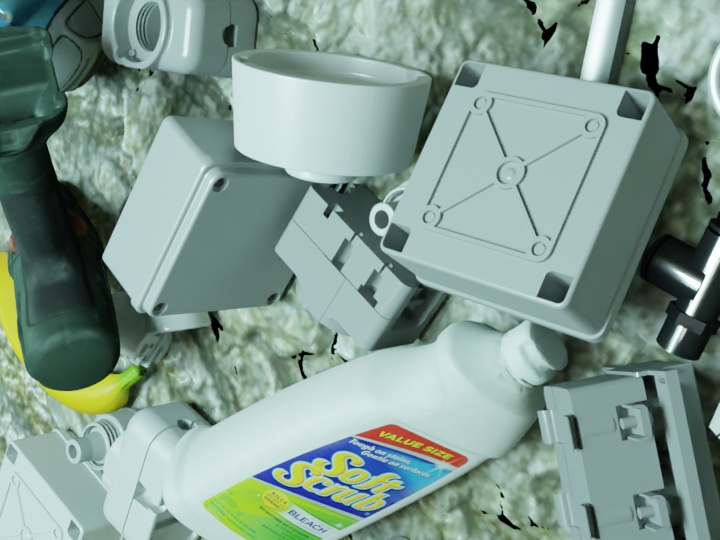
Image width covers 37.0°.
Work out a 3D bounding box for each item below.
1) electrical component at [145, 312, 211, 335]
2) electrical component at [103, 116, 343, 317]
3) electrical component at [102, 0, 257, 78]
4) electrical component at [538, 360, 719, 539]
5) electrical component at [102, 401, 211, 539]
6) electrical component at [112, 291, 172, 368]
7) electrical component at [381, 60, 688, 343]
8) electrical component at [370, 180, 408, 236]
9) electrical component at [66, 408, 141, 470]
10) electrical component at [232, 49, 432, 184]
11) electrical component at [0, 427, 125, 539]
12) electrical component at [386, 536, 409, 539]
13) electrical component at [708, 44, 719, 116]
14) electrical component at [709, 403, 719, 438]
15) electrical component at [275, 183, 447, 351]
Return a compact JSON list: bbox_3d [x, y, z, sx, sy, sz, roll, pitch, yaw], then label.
[{"bbox_3d":[-0.126,0.014,0.726,0.045,0.045,0.055,-10,87,40],"label":"electrical component"},{"bbox_3d":[-0.081,-0.032,0.642,0.056,0.109,0.108,48,122,30],"label":"electrical component"},{"bbox_3d":[-0.121,-0.156,0.696,0.095,0.059,0.053,16,104,38],"label":"electrical component"},{"bbox_3d":[0.128,0.108,0.499,0.079,0.063,0.121,152,107,-82],"label":"electrical component"},{"bbox_3d":[-0.137,0.142,0.742,0.059,0.054,0.095,35,115,33],"label":"electrical component"},{"bbox_3d":[-0.162,0.043,0.764,0.046,0.040,0.040,34,115,27],"label":"electrical component"},{"bbox_3d":[0.082,-0.035,0.513,0.109,0.056,0.108,19,81,37],"label":"electrical component"},{"bbox_3d":[0.031,-0.028,0.577,0.048,0.062,0.048,5,98,41],"label":"electrical component"},{"bbox_3d":[-0.180,0.124,0.771,0.043,0.062,0.043,5,97,40],"label":"electrical component"},{"bbox_3d":[-0.018,-0.081,0.588,0.108,0.108,0.060,22,114,37],"label":"electrical component"},{"bbox_3d":[-0.233,0.198,0.827,0.109,0.056,0.108,39,118,31],"label":"electrical component"},{"bbox_3d":[-0.003,0.206,0.631,0.053,0.059,0.095,51,123,24],"label":"electrical component"},{"bbox_3d":[0.180,-0.081,0.456,0.055,0.047,0.055,5,97,40],"label":"electrical component"},{"bbox_3d":[0.189,0.055,0.442,0.051,0.080,0.080,52,124,18],"label":"electrical component"},{"bbox_3d":[0.000,0.000,0.614,0.089,0.050,0.055,47,121,27],"label":"electrical component"}]
